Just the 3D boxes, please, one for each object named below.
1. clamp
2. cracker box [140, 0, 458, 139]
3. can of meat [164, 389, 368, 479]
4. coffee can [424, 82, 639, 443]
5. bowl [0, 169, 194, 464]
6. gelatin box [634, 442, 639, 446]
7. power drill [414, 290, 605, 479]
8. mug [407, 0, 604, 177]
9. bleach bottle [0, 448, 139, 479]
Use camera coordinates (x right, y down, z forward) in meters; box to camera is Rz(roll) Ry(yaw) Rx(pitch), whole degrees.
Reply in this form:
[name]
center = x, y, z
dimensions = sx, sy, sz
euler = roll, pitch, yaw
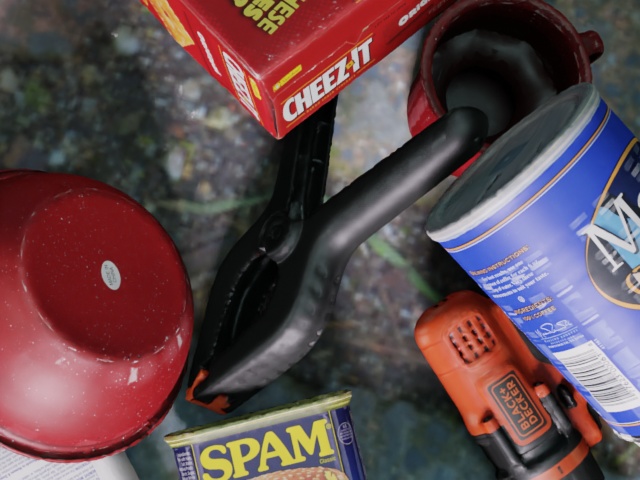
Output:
[clamp]
center = -0.004, 0.001, 0.561
dimensions = 0.036, 0.165, 0.210
euler = 29, 85, -33
[cracker box]
center = -0.031, -0.182, 0.587
dimensions = 0.164, 0.072, 0.214
euler = -39, 67, -10
[can of meat]
center = -0.024, 0.132, 0.568
dimensions = 0.102, 0.057, 0.084
euler = -13, 84, -6
[coffee can]
center = 0.134, 0.011, 0.509
dimensions = 0.102, 0.103, 0.140
euler = -45, 97, -11
[bowl]
center = -0.120, 0.026, 0.534
dimensions = 0.161, 0.055, 0.162
euler = 22, 54, -33
[gelatin box]
center = 0.213, 0.097, 0.557
dimensions = 0.089, 0.030, 0.073
euler = 36, 85, -9
[power drill]
center = 0.170, 0.075, 0.593
dimensions = 0.187, 0.057, 0.184
euler = -33, 90, -11
[mug]
center = 0.105, -0.087, 0.604
dimensions = 0.117, 0.081, 0.093
euler = -27, 83, -10
[bleach bottle]
center = -0.141, 0.147, 0.553
dimensions = 0.102, 0.068, 0.251
euler = -29, 86, -10
